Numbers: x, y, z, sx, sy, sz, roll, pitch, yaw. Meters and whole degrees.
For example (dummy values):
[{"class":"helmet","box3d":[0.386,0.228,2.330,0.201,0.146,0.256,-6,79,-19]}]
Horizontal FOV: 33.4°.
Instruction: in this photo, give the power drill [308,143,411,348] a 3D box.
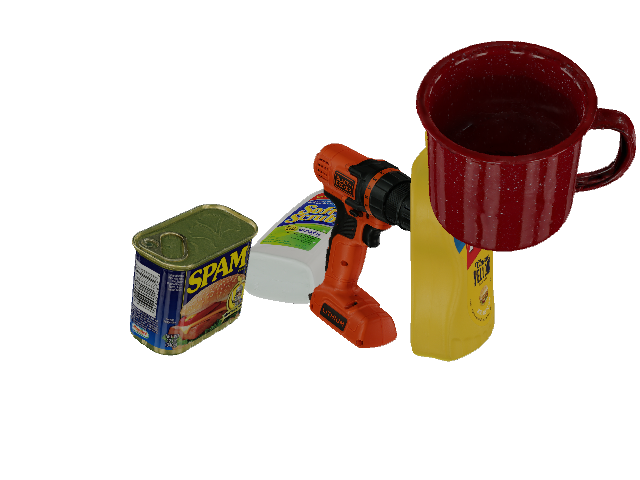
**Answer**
[{"class":"power drill","box3d":[0.052,0.011,1.084,0.057,0.188,0.185,-8,27,-33]}]

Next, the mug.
[{"class":"mug","box3d":[0.112,-0.049,0.584,0.117,0.093,0.081,-2,-40,5]}]

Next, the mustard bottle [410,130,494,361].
[{"class":"mustard bottle","box3d":[0.101,-0.011,0.818,0.058,0.192,0.096,9,23,30]}]

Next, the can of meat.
[{"class":"can of meat","box3d":[-0.100,0.030,0.825,0.057,0.084,0.101,27,33,27]}]

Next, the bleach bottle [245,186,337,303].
[{"class":"bleach bottle","box3d":[-0.004,-0.017,1.342,0.103,0.068,0.250,9,34,20]}]
